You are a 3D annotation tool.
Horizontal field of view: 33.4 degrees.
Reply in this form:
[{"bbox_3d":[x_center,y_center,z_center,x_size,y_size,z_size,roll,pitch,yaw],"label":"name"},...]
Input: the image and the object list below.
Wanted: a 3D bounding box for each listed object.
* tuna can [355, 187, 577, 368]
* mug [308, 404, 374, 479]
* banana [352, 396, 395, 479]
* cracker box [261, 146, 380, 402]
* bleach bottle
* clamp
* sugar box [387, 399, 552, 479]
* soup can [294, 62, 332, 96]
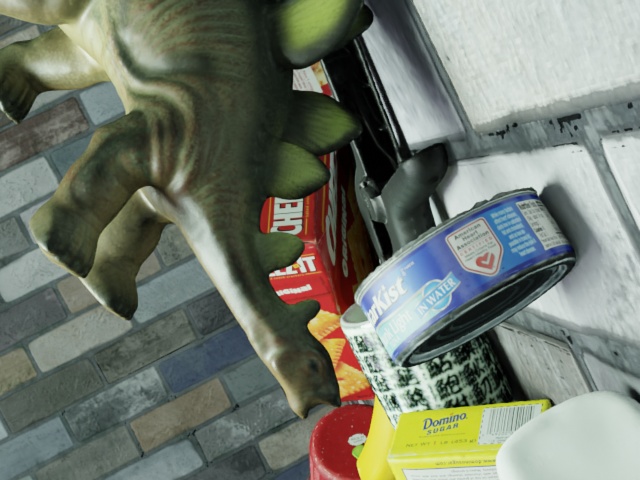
[{"bbox_3d":[0.059,0.017,0.429,0.034,0.086,0.086,60,174,16],"label":"tuna can"},{"bbox_3d":[0.041,0.200,0.909,0.117,0.093,0.081,36,149,30],"label":"mug"},{"bbox_3d":[0.049,0.119,0.762,0.070,0.037,0.198,52,145,38],"label":"banana"},{"bbox_3d":[-0.005,0.001,0.791,0.213,0.072,0.164,70,-163,-52],"label":"cracker box"},{"bbox_3d":[0.156,0.187,0.473,0.250,0.068,0.103,63,177,-33],"label":"bleach bottle"},{"bbox_3d":[0.046,-0.027,0.614,0.120,0.039,0.171,-116,5,-47],"label":"clamp"},{"bbox_3d":[0.114,0.175,0.636,0.176,0.093,0.048,65,-150,-31],"label":"sugar box"},{"bbox_3d":[-0.029,-0.089,0.673,0.068,0.102,0.068,61,175,9],"label":"soup can"}]
